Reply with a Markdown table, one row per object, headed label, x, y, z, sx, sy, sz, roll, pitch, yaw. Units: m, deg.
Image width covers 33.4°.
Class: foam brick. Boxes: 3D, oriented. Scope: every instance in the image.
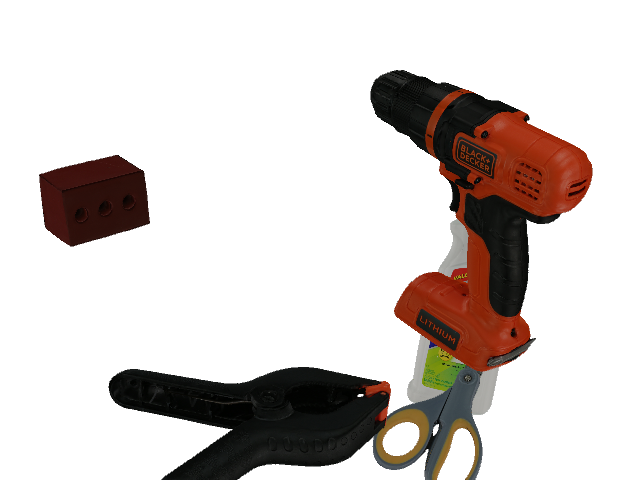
| label | x | y | z | sx | sy | sz | roll | pitch | yaw |
| --- | --- | --- | --- | --- | --- | --- | --- | --- | --- |
| foam brick | -0.196 | -0.036 | 0.925 | 0.078 | 0.053 | 0.051 | -19 | 31 | -30 |

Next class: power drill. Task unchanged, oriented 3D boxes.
| label | x | y | z | sx | sy | sz | roll | pitch | yaw |
| --- | --- | --- | --- | --- | --- | --- | --- | --- | --- |
| power drill | 0.098 | -0.015 | 0.760 | 0.057 | 0.188 | 0.185 | -22 | 40 | -33 |

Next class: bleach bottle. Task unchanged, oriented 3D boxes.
| label | x | y | z | sx | sy | sz | roll | pitch | yaw |
| --- | --- | --- | --- | --- | --- | --- | --- | --- | --- |
| bleach bottle | 0.165 | 0.069 | 1.225 | 0.103 | 0.251 | 0.068 | 10 | 15 | 16 |

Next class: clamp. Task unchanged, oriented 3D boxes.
| label | x | y | z | sx | sy | sz | roll | pitch | yaw |
| --- | --- | --- | --- | --- | --- | --- | --- | --- | --- |
| clamp | -0.035 | 0.113 | 0.628 | 0.171 | 0.039 | 0.120 | -3 | 35 | -13 |

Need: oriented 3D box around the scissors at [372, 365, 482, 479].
| label | x | y | z | sx | sy | sz | roll | pitch | yaw |
| --- | --- | --- | --- | --- | --- | --- | --- | --- | --- |
| scissors | 0.101 | 0.120 | 0.881 | 0.096 | 0.201 | 0.016 | 5 | -39 | 12 |
